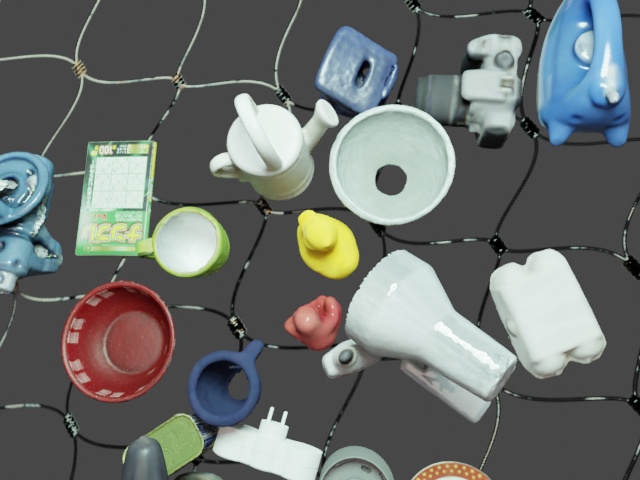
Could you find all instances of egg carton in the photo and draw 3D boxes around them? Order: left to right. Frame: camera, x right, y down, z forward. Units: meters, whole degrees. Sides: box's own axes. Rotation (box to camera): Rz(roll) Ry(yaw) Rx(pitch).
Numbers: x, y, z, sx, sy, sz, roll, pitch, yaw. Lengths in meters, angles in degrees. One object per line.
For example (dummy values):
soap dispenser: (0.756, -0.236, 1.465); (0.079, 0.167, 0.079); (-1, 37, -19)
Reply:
egg carton: (0.284, 0.093, 0.726); (0.107, 0.069, 0.150); (-23, 76, 2)

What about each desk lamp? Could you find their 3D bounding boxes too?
desk lamp: (0.138, 0.117, 0.664); (0.203, 0.214, 0.118); (35, 84, 13)

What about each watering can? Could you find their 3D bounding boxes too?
watering can: (-0.063, -0.131, 0.751); (0.173, 0.194, 0.101); (-44, 76, -3)

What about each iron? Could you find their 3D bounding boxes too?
iron: (0.360, -0.259, 0.755); (0.118, 0.141, 0.258); (2, 78, 8)

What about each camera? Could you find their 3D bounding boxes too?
camera: (0.200, -0.209, 0.784); (0.136, 0.101, 0.143); (5, 79, 8)

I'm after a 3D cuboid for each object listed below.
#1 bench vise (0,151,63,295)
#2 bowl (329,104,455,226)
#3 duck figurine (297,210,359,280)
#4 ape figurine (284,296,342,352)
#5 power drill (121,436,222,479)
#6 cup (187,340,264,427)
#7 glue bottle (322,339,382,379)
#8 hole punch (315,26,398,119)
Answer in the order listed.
bench vise: (-0.420, -0.042, 0.762); (0.121, 0.220, 0.207); (-23, 76, 2)
bowl: (0.098, -0.095, 0.786); (0.167, 0.075, 0.167); (-1, 78, 7)
duck figurine: (0.007, 0.003, 0.770); (0.077, 0.086, 0.104); (-38, 76, -2)
ape figurine: (-0.010, 0.107, 0.747); (0.077, 0.092, 0.076); (-8, 77, 5)
power drill: (-0.174, 0.335, 0.658); (0.075, 0.208, 0.230); (-2, 78, 7)
cup: (-0.106, 0.179, 0.741); (0.091, 0.095, 0.118); (36, 84, 13)
glue bottle: (0.035, 0.142, 0.692); (0.078, 0.173, 0.037); (-26, 76, 1)
hole punch: (0.055, -0.233, 0.812); (0.101, 0.091, 0.109); (22, 81, 11)
